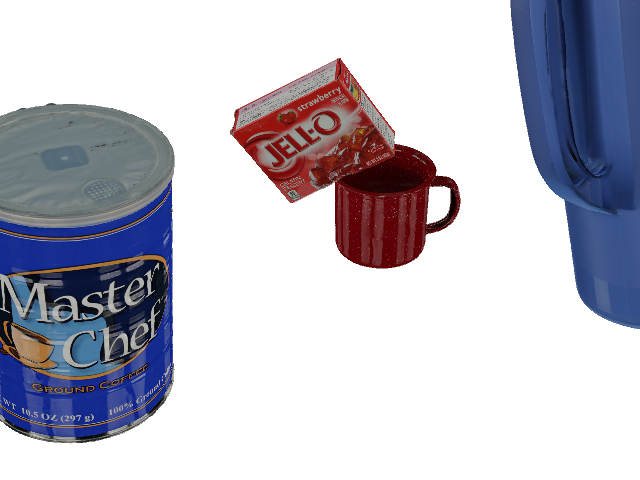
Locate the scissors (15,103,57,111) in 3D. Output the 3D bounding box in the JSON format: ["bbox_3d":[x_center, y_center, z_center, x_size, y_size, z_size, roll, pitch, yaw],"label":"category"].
[{"bbox_3d":[-0.234,-0.056,1.065,0.016,0.201,0.096,-25,27,23],"label":"scissors"}]

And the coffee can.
[{"bbox_3d":[-0.125,0.016,0.540,0.103,0.140,0.103,3,35,-3],"label":"coffee can"}]

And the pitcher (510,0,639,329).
[{"bbox_3d":[0.179,-0.074,0.576,0.149,0.243,0.145,-7,22,7],"label":"pitcher"}]

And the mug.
[{"bbox_3d":[0.066,-0.030,0.945,0.117,0.081,0.093,-4,34,-6],"label":"mug"}]

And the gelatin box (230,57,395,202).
[{"bbox_3d":[-0.005,-0.072,0.724,0.089,0.030,0.073,-23,-53,24],"label":"gelatin box"}]
